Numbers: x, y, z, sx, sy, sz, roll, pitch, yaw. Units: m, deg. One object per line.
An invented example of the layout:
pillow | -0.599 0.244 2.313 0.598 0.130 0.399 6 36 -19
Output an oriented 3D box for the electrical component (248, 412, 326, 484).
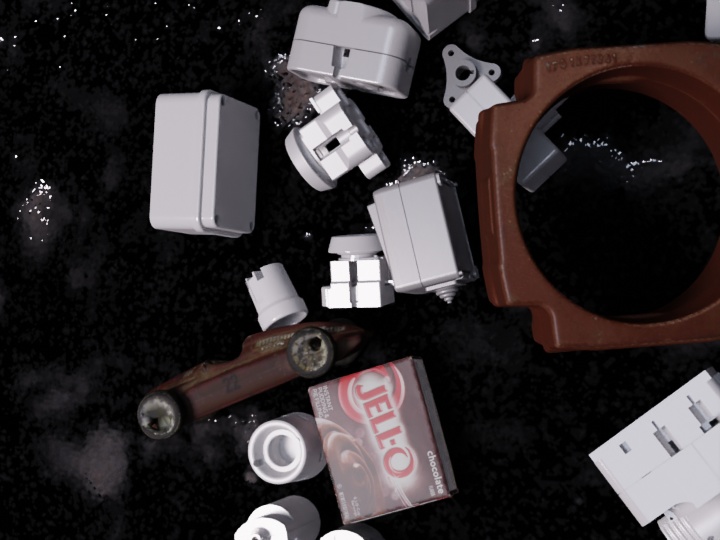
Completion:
electrical component | -0.058 0.143 0.861 0.055 0.047 0.055 -1 87 19

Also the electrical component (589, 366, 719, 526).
electrical component | 0.216 0.116 0.714 0.089 0.150 0.061 -40 75 13

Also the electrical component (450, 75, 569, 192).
electrical component | 0.126 -0.116 0.812 0.076 0.047 0.083 -44 75 12

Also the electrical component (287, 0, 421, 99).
electrical component | -0.003 -0.177 0.857 0.095 0.054 0.059 14 91 19

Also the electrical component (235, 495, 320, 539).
electrical component | -0.066 0.204 0.843 0.043 0.081 0.043 -1 87 19

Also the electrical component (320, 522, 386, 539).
electrical component | 0.027 0.237 0.813 0.138 0.074 0.052 17 93 19

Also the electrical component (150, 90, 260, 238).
electrical component | -0.125 -0.085 0.881 0.057 0.078 0.113 2 88 22

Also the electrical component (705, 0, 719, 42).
electrical component | 0.293 -0.201 0.759 0.100 0.048 0.099 4 88 19

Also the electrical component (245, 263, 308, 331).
electrical component | -0.069 0.023 0.877 0.040 0.040 0.046 -31 73 15

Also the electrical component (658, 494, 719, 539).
electrical component | 0.248 0.177 0.757 0.081 0.043 0.043 -40 76 13

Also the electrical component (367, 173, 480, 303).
electrical component | 0.049 -0.019 0.826 0.061 0.062 0.096 -15 82 18

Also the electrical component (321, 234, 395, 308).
electrical component | 0.000 0.000 0.851 0.066 0.048 0.055 -2 94 19

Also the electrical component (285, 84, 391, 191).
electrical component | -0.022 -0.099 0.856 0.057 0.058 0.078 -33 95 17

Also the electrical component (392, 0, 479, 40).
electrical component | 0.042 -0.245 0.829 0.057 0.078 0.113 -37 76 -3
